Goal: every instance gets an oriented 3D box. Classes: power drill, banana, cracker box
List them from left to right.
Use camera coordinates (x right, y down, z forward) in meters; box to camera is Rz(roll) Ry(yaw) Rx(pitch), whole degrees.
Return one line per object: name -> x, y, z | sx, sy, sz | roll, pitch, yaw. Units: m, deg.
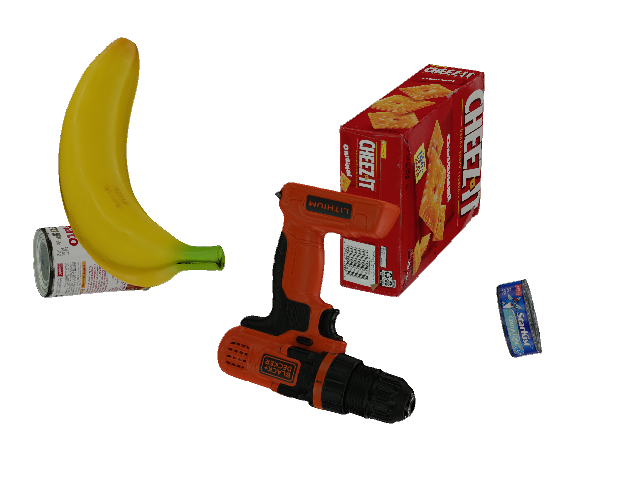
banana -> -0.110, -0.039, 0.587 | 0.069, 0.198, 0.037 | -19, -39, -10
power drill -> 0.011, 0.052, 0.924 | 0.185, 0.187, 0.057 | 14, 0, 20
cracker box -> 0.094, -0.064, 1.045 | 0.072, 0.164, 0.213 | 12, 29, 26

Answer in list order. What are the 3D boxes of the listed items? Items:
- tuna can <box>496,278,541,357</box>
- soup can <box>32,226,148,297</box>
tuna can -> 0.225, 0.088, 1.208 | 0.034, 0.086, 0.086 | -13, -3, 14
soup can -> -0.218, 0.018, 1.025 | 0.102, 0.068, 0.069 | -4, 2, -28
